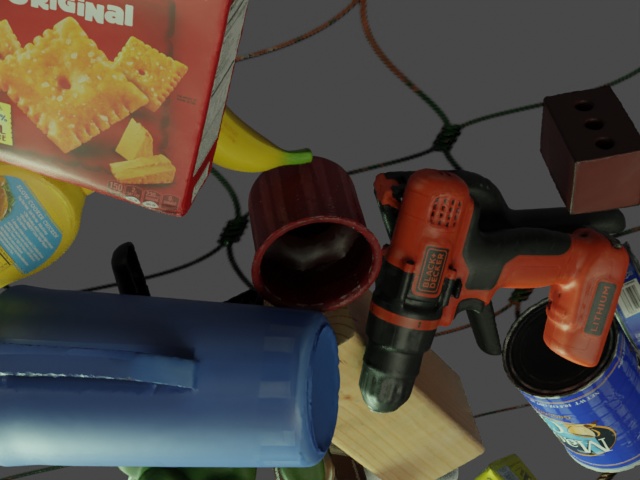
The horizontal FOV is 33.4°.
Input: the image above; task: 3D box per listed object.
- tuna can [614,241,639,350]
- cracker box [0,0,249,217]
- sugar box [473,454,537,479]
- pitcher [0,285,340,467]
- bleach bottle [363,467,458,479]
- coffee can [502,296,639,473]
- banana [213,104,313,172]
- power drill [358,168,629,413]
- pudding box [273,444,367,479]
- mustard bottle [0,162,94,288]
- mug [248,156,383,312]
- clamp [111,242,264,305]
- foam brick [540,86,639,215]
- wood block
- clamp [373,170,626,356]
[{"bbox_3d":[0.256,0.046,0.875,0.034,0.086,0.086,-27,132,16],"label":"tuna can"},{"bbox_3d":[-0.129,-0.130,0.610,0.164,0.072,0.214,18,129,0],"label":"cracker box"},{"bbox_3d":[0.131,0.286,1.051,0.176,0.048,0.093,-48,159,15],"label":"sugar box"},{"bbox_3d":[-0.116,0.099,0.751,0.243,0.149,0.145,0,120,14],"label":"pitcher"},{"bbox_3d":[0.043,0.285,1.065,0.102,0.068,0.251,6,133,-19],"label":"bleach bottle"},{"bbox_3d":[0.234,0.126,0.931,0.103,0.103,0.140,-29,131,15],"label":"coffee can"},{"bbox_3d":[-0.077,-0.105,0.703,0.069,0.037,0.197,-37,132,-2],"label":"banana"},{"bbox_3d":[0.127,0.048,0.793,0.187,0.057,0.184,8,106,-23],"label":"power drill"},{"bbox_3d":[0.003,0.230,0.969,0.039,0.113,0.090,17,126,-29],"label":"pudding box"},{"bbox_3d":[-0.221,-0.012,0.718,0.191,0.058,0.096,-34,128,-8],"label":"mustard bottle"},{"bbox_3d":[-0.005,0.001,0.781,0.093,0.081,0.117,-17,133,4],"label":"mug"},{"bbox_3d":[-0.117,0.079,0.853,0.120,0.039,0.172,18,131,-2],"label":"clamp"},{"bbox_3d":[0.195,-0.064,0.767,0.053,0.078,0.051,-9,134,-4],"label":"foam brick"},{"bbox_3d":[0.041,0.119,0.893,0.090,0.091,0.205,-32,130,17],"label":"wood block"},{"bbox_3d":[0.131,-0.004,0.835,0.209,0.036,0.165,34,110,-33],"label":"clamp"}]
